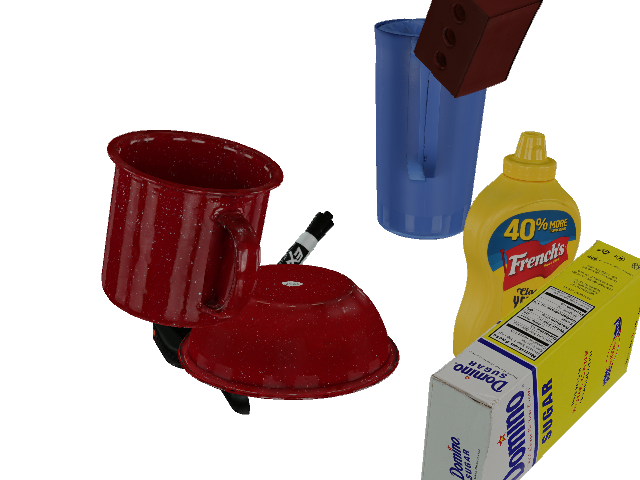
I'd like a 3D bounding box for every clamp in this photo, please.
[{"bbox_3d":[-0.119,0.135,1.239,0.210,0.036,0.164,14,24,24],"label":"clamp"}]

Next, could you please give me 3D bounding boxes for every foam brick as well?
[{"bbox_3d":[0.107,-0.148,0.739,0.051,0.053,0.078,-24,-28,-28],"label":"foam brick"}]

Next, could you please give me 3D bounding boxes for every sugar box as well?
[{"bbox_3d":[0.130,0.079,0.631,0.048,0.093,0.175,25,42,31],"label":"sugar box"}]

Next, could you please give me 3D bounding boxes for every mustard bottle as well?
[{"bbox_3d":[0.160,0.008,0.852,0.096,0.192,0.058,-4,19,-18],"label":"mustard bottle"}]

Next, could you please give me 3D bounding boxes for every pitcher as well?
[{"bbox_3d":[0.121,-0.126,1.212,0.149,0.243,0.145,-11,23,-31],"label":"pitcher"}]

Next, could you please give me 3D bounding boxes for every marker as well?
[{"bbox_3d":[-0.028,0.021,0.973,0.020,0.121,0.020,35,-15,11],"label":"marker"}]

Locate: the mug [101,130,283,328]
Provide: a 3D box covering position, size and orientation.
[{"bbox_3d":[-0.066,-0.001,0.563,0.093,0.081,0.117,-5,27,-36],"label":"mug"}]

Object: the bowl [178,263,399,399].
[{"bbox_3d":[-0.022,0.056,0.769,0.162,0.055,0.162,2,17,-1],"label":"bowl"}]
